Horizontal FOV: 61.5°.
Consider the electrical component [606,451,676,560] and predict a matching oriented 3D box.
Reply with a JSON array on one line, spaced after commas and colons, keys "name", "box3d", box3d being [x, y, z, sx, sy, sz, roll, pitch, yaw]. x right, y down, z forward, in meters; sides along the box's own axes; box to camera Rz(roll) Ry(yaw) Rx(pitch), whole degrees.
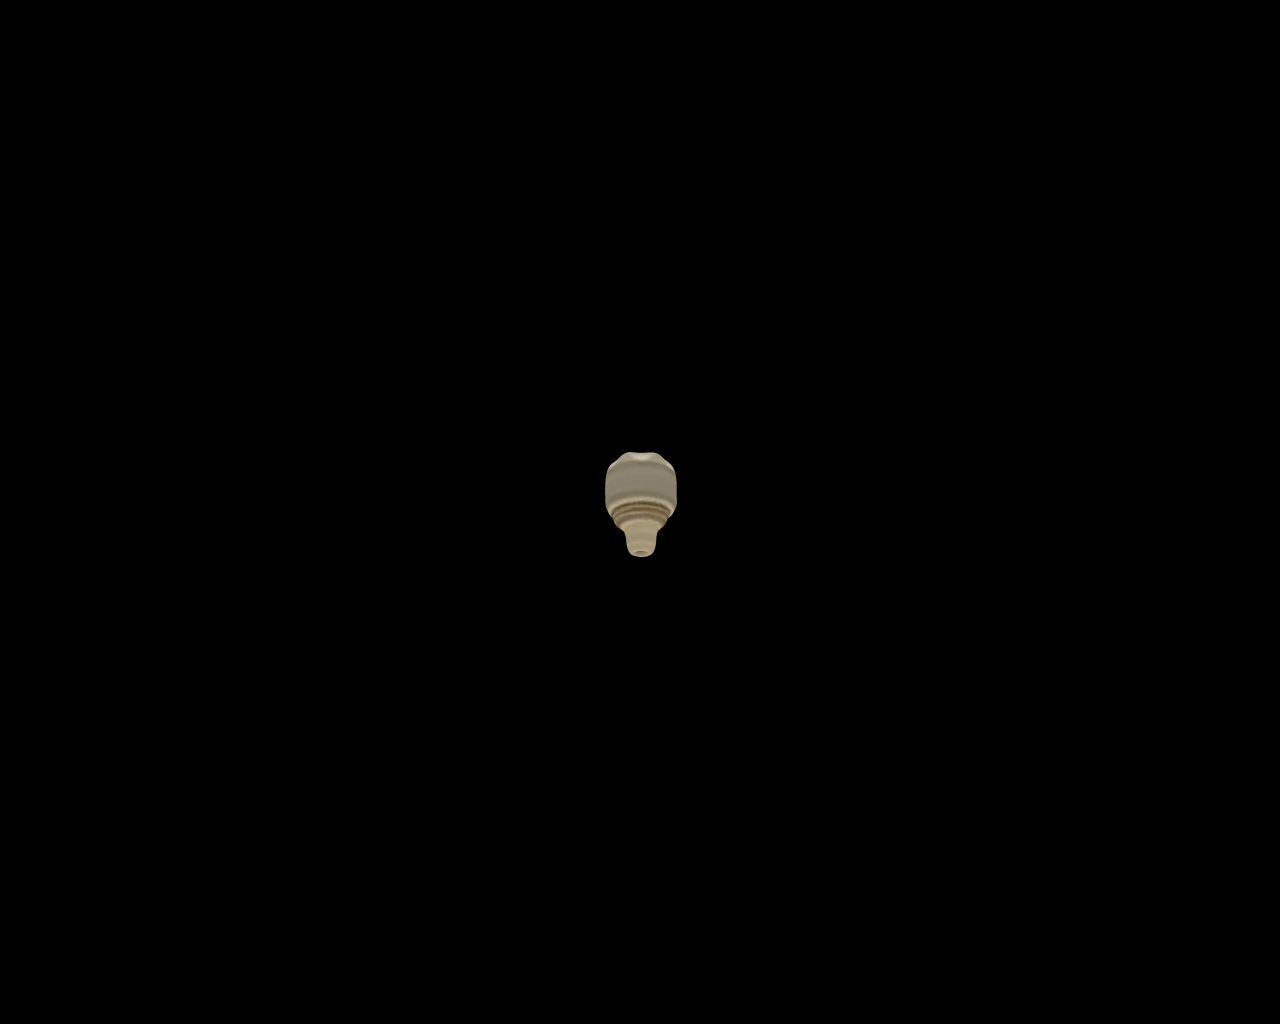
[{"name": "electrical component", "box3d": [0.001, -0.003, 0.650, 0.043, 0.062, 0.043, 0, -23, 0]}]
